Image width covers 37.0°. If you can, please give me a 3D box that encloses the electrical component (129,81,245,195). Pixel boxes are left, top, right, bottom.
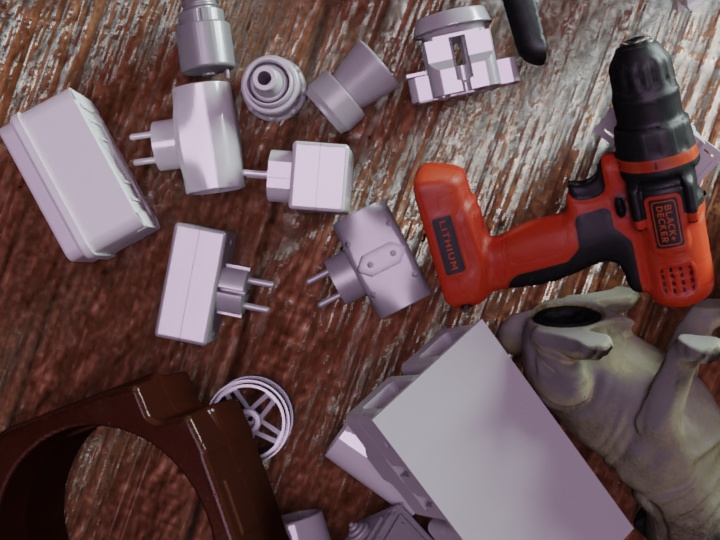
[{"bbox_3d":[-0.128,-0.093,0.786,0.079,0.044,0.077,-8,91,3],"label":"electrical component"}]

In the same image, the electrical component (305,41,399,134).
[{"bbox_3d":[-0.006,-0.132,0.779,0.055,0.045,0.045,-41,89,3],"label":"electrical component"}]

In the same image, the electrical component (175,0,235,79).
[{"bbox_3d":[-0.115,-0.177,0.786,0.040,0.040,0.078,-8,91,3],"label":"electrical component"}]

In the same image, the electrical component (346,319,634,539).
[{"bbox_3d":[0.088,0.141,0.745,0.105,0.060,0.186,-40,99,-22],"label":"electrical component"}]

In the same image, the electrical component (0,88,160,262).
[{"bbox_3d":[-0.200,-0.065,0.774,0.057,0.078,0.113,-29,90,0],"label":"electrical component"}]

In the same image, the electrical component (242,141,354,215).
[{"bbox_3d":[-0.046,-0.066,0.772,0.077,0.066,0.047,5,91,3],"label":"electrical component"}]

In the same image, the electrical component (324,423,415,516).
[{"bbox_3d":[0.028,0.125,0.784,0.077,0.044,0.079,36,93,1],"label":"electrical component"}]

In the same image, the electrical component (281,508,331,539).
[{"bbox_3d":[-0.046,0.204,0.785,0.055,0.055,0.047,-14,87,3],"label":"electrical component"}]

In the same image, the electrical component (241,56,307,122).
[{"bbox_3d":[-0.065,-0.133,0.773,0.048,0.062,0.048,0,91,3],"label":"electrical component"}]

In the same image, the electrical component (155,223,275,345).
[{"bbox_3d":[-0.101,0.013,0.786,0.076,0.047,0.083,11,92,3],"label":"electrical component"}]

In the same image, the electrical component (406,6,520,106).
[{"bbox_3d":[0.070,-0.154,0.770,0.078,0.058,0.057,-12,93,3],"label":"electrical component"}]

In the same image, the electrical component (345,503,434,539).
[{"bbox_3d":[0.019,0.217,0.765,0.096,0.061,0.061,48,133,-8],"label":"electrical component"}]

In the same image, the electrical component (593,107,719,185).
[{"bbox_3d":[0.211,-0.092,0.759,0.081,0.064,0.042,38,114,1],"label":"electrical component"}]

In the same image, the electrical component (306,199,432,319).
[{"bbox_3d":[0.000,0.000,0.783,0.079,0.043,0.077,-27,90,3],"label":"electrical component"}]

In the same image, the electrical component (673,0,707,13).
[{"bbox_3d":[0.261,-0.247,0.751,0.121,0.078,0.063,-34,61,3],"label":"electrical component"}]
